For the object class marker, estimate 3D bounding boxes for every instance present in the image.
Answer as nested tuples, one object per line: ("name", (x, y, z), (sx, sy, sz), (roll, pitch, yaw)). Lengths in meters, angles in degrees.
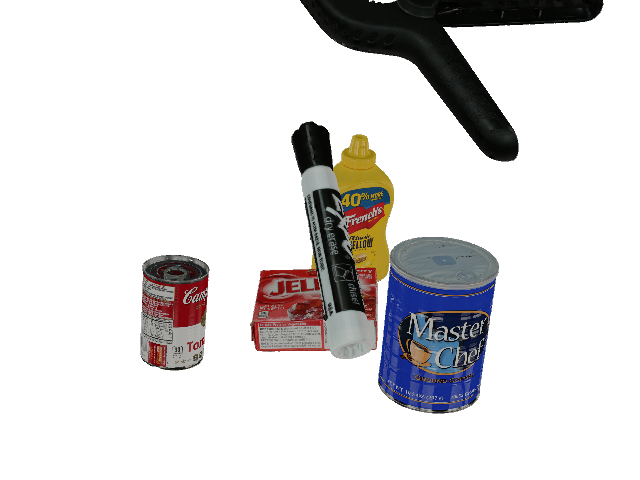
("marker", (0.004, -0.004, 0.493), (0.020, 0.121, 0.020), (-8, -29, -5))

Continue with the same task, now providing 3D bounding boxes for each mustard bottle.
("mustard bottle", (0.041, -0.037, 1.294), (0.096, 0.192, 0.058), (-7, 29, -19))

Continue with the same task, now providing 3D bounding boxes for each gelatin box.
("gelatin box", (-0.003, 0.049, 0.776), (0.089, 0.030, 0.073), (-1, 28, 4))

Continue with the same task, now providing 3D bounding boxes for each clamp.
("clamp", (0.065, -0.138, 0.688), (0.210, 0.164, 0.036), (21, -36, 8))

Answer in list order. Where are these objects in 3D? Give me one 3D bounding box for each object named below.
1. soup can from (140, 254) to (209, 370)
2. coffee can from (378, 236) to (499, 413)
("soup can", (-0.152, 0.075, 1.102), (0.068, 0.102, 0.068), (5, 21, -2))
("coffee can", (0.112, 0.080, 1.033), (0.103, 0.140, 0.103), (3, 25, -2))
